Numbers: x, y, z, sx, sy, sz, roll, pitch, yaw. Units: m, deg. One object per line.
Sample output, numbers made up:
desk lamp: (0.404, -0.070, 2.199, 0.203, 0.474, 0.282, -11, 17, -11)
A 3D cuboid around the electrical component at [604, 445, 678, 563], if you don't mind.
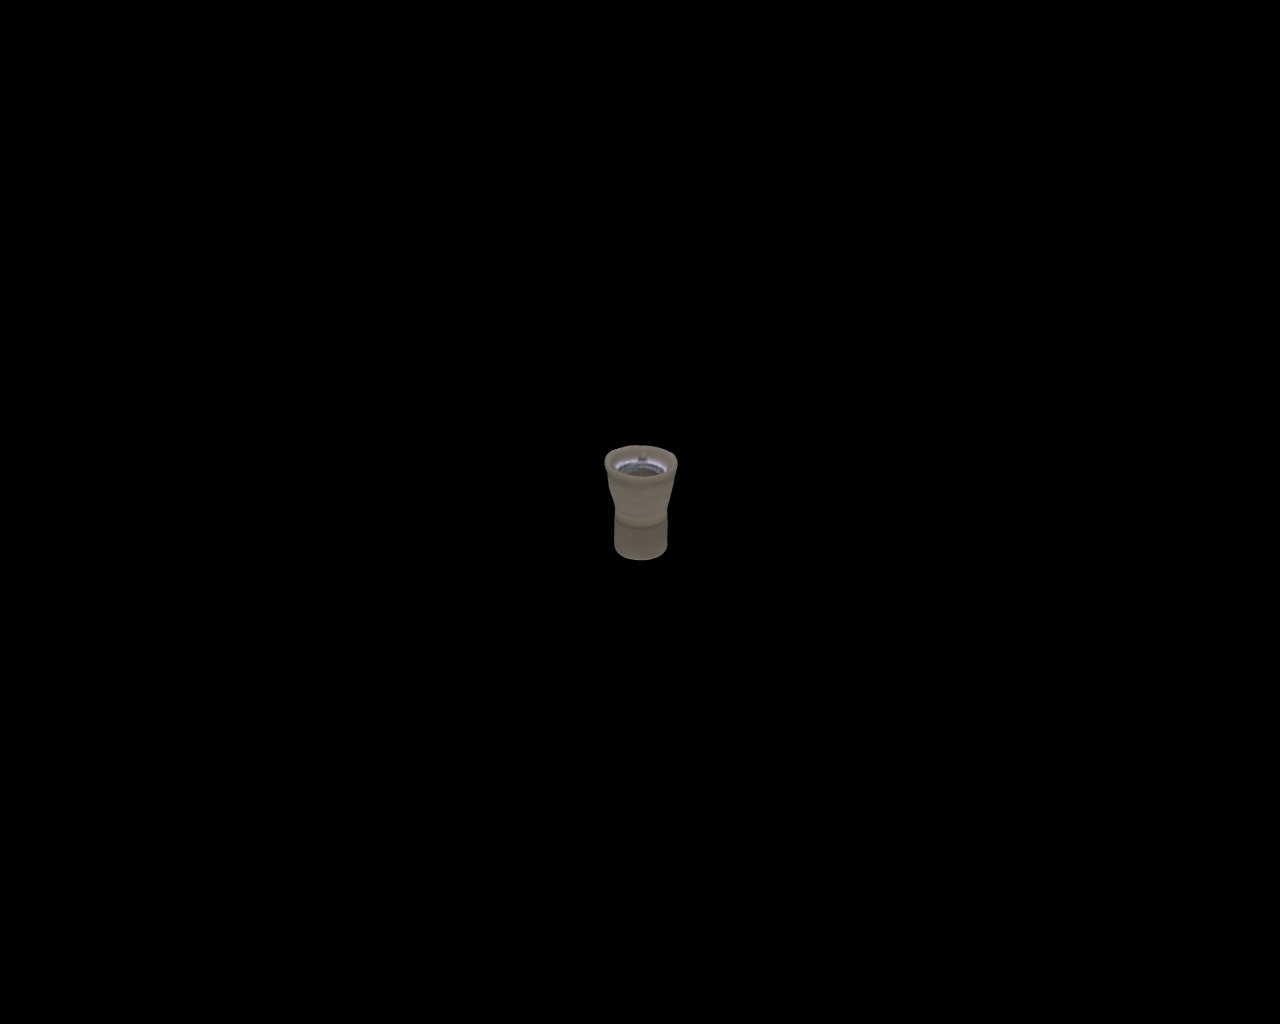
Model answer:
electrical component: (0.001, -0.003, 0.650, 0.044, 0.065, 0.044, 0, 28, 0)
